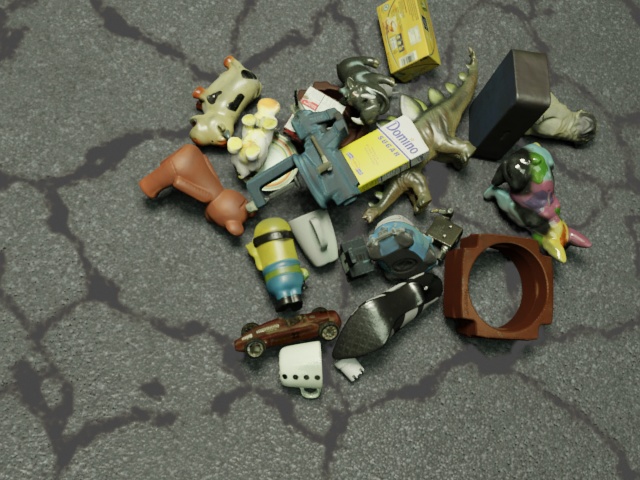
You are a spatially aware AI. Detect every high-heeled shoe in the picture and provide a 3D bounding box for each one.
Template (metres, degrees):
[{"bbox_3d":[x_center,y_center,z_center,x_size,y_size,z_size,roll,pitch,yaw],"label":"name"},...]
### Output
[{"bbox_3d":[0.130,0.145,1.036,0.249,0.145,0.086,-34,80,5],"label":"high-heeled shoe"}]

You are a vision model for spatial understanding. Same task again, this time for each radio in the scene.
[{"bbox_3d":[0.378,-0.271,1.094,0.073,0.229,0.131,8,71,-6],"label":"radio"}]

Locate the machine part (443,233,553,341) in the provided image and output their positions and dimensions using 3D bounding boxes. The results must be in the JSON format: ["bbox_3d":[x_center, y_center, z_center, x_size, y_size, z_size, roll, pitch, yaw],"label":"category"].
[{"bbox_3d":[0.348,0.093,1.055,0.201,0.087,0.201,5,83,-13],"label":"machine part"}]

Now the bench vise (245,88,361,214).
[{"bbox_3d":[-0.044,-0.136,1.001,0.241,0.129,0.223,-30,93,6],"label":"bench vise"}]

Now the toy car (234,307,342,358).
[{"bbox_3d":[-0.060,0.166,0.996,0.202,0.089,0.053,-10,108,-9],"label":"toy car"}]

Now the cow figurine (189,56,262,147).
[{"bbox_3d":[-0.195,-0.268,1.101,0.127,0.085,0.195,35,74,9],"label":"cow figurine"}]

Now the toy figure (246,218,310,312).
[{"bbox_3d":[-0.074,0.043,1.023,0.082,0.089,0.180,9,54,-46],"label":"toy figure"}]

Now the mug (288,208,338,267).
[{"bbox_3d":[-0.002,-0.003,1.046,0.081,0.109,0.107,-24,94,-16],"label":"mug"}]

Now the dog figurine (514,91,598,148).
[{"bbox_3d":[0.512,-0.291,1.192,0.190,0.121,0.172,-2,79,-22],"label":"dog figurine"}]

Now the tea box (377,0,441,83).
[{"bbox_3d":[0.193,-0.446,1.176,0.098,0.068,0.169,-16,74,34],"label":"tea box"}]

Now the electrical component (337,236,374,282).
[{"bbox_3d":[0.069,0.034,1.035,0.048,0.119,0.075,-17,76,-10],"label":"electrical component"}]

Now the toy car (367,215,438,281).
[{"bbox_3d":[0.152,0.006,1.046,0.109,0.161,0.103,-28,48,25],"label":"toy car"}]

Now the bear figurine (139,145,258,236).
[{"bbox_3d":[-0.226,-0.087,1.047,0.195,0.132,0.120,50,36,-23],"label":"bear figurine"}]

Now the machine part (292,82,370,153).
[{"bbox_3d":[0.020,-0.246,1.133,0.179,0.056,0.179,2,75,-7],"label":"machine part"}]

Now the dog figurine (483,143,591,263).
[{"bbox_3d":[0.451,-0.063,1.081,0.108,0.191,0.219,-28,65,-19],"label":"dog figurine"}]

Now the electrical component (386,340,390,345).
[{"bbox_3d":[0.110,0.179,1.050,0.063,0.021,0.094,44,69,5],"label":"electrical component"}]

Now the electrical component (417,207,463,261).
[{"bbox_3d":[0.247,-0.017,1.100,0.078,0.045,0.102,36,76,26],"label":"electrical component"}]

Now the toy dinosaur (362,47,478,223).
[{"bbox_3d":[0.226,-0.216,1.125,0.198,0.105,0.471,41,74,6],"label":"toy dinosaur"}]

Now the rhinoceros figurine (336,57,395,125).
[{"bbox_3d":[0.086,-0.301,1.070,0.112,0.073,0.190,5,46,-25],"label":"rhinoceros figurine"}]

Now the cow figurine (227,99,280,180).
[{"bbox_3d":[-0.122,-0.200,1.070,0.068,0.098,0.167,19,57,9],"label":"cow figurine"}]
